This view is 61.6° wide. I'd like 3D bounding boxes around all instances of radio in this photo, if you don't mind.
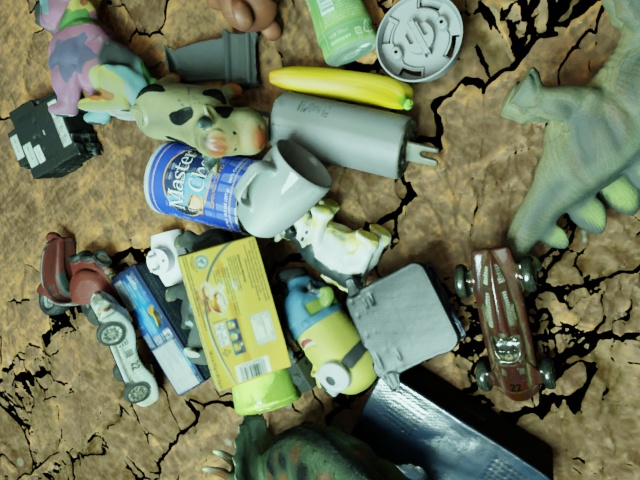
[{"bbox_3d":[0.157,0.262,0.676,0.230,0.073,0.131,31,109,15],"label":"radio"}]

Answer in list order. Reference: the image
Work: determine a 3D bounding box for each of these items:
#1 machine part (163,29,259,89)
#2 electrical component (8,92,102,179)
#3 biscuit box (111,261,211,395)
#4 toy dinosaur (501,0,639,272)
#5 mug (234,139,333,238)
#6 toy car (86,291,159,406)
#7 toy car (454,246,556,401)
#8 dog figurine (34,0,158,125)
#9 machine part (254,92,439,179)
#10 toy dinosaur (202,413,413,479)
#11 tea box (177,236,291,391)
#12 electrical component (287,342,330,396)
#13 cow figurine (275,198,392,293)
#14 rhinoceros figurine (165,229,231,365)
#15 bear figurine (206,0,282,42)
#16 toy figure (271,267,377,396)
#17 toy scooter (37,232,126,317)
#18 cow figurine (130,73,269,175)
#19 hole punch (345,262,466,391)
[{"bbox_3d":[-0.147,-0.239,0.730,0.139,0.039,0.084,3,105,19],"label":"machine part"},{"bbox_3d":[-0.417,-0.160,0.835,0.134,0.058,0.114,-18,90,23],"label":"electrical component"},{"bbox_3d":[-0.228,0.126,0.805,0.059,0.063,0.202,-34,85,23],"label":"biscuit box"},{"bbox_3d":[0.290,-0.117,0.549,0.199,0.105,0.471,34,120,8],"label":"toy dinosaur"},{"bbox_3d":[-0.054,-0.052,0.624,0.081,0.109,0.107,51,119,21],"label":"mug"},{"bbox_3d":[-0.292,0.164,0.800,0.074,0.056,0.201,33,140,49],"label":"toy car"},{"bbox_3d":[0.213,0.101,0.615,0.089,0.053,0.201,-6,116,27],"label":"toy car"},{"bbox_3d":[-0.313,-0.278,0.752,0.192,0.108,0.219,1,96,22],"label":"dog figurine"},{"bbox_3d":[0.027,-0.130,0.659,0.243,0.079,0.079,17,104,18],"label":"machine part"},{"bbox_3d":[-0.005,0.288,0.658,0.192,0.131,0.405,48,137,-5],"label":"toy dinosaur"},{"bbox_3d":[-0.108,0.087,0.667,0.098,0.068,0.169,-15,92,-17],"label":"tea box"},{"bbox_3d":[-0.015,0.176,0.730,0.021,0.063,0.094,-33,87,35],"label":"electrical component"},{"bbox_3d":[-0.002,-0.003,0.698,0.167,0.068,0.098,29,113,16],"label":"cow figurine"},{"bbox_3d":[-0.155,0.076,0.744,0.112,0.073,0.190,17,103,43],"label":"rhinoceros figurine"},{"bbox_3d":[-0.118,-0.345,0.662,0.132,0.120,0.195,1,104,24],"label":"bear figurine"},{"bbox_3d":[0.007,0.116,0.698,0.089,0.082,0.180,-29,71,-9],"label":"toy figure"},{"bbox_3d":[-0.384,0.052,0.848,0.184,0.075,0.135,-2,98,26],"label":"toy scooter"},{"bbox_3d":[-0.150,-0.149,0.668,0.195,0.127,0.085,17,128,23],"label":"cow figurine"},{"bbox_3d":[0.106,0.092,0.650,0.116,0.092,0.142,-28,81,22],"label":"hole punch"}]
